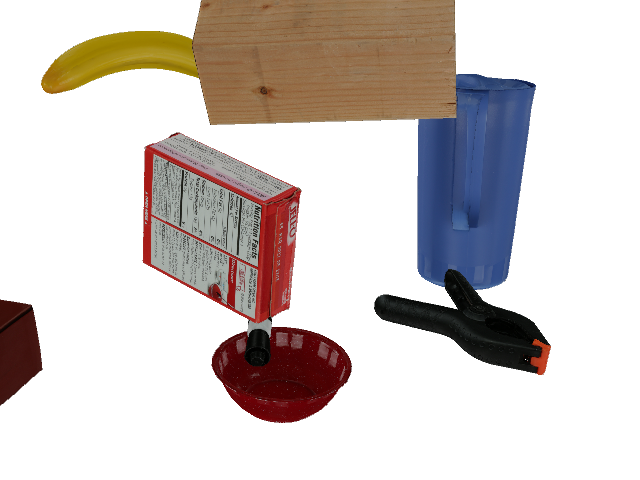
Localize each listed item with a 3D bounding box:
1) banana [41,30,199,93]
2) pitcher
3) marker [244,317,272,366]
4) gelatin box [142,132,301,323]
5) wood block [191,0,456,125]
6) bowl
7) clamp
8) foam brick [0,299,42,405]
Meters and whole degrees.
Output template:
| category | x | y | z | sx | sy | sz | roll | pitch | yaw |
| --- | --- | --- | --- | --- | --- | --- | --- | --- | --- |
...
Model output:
| category | x | y | z | sx | sy | sz | roll | pitch | yaw |
| --- | --- | --- | --- | --- | --- | --- | --- | --- | --- |
| banana | -0.184 | -0.177 | 1.052 | 0.197 | 0.070 | 0.037 | -6 | -39 | -30 |
| pitcher | 0.171 | -0.068 | 1.234 | 0.149 | 0.243 | 0.145 | -8 | 18 | -33 |
| marker | -0.044 | 0.052 | 0.794 | 0.020 | 0.020 | 0.121 | 0 | 33 | 0 |
| gelatin box | -0.054 | -0.007 | 0.565 | 0.089 | 0.073 | 0.030 | 25 | 35 | 29 |
| wood block | 0.008 | -0.158 | 0.880 | 0.206 | 0.090 | 0.091 | -1 | -41 | 7 |
| bowl | -0.045 | 0.163 | 1.240 | 0.162 | 0.055 | 0.162 | 2 | 25 | -1 |
| clamp | 0.150 | 0.075 | 1.023 | 0.172 | 0.039 | 0.120 | 25 | 37 | 30 |
| foam brick | -0.232 | 0.079 | 0.714 | 0.053 | 0.051 | 0.078 | 8 | 28 | 23 |
